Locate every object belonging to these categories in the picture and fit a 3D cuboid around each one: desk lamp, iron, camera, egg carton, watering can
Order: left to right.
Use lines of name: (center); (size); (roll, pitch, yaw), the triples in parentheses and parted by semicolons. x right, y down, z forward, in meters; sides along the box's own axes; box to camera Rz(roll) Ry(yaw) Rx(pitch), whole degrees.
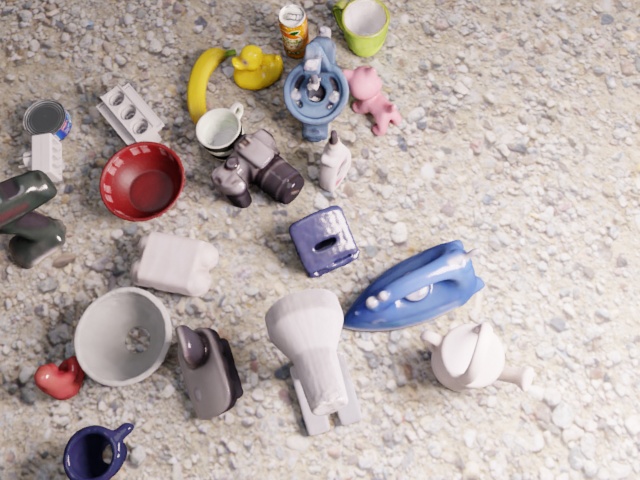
egg carton: (-0.261, 0.043, 1.031); (0.150, 0.069, 0.107); (10, 74, 5)
camera: (-0.108, -0.120, 1.057); (0.136, 0.101, 0.143); (39, 79, 13)
desk lamp: (-0.002, 0.195, 0.898); (0.118, 0.213, 0.203); (-18, 73, -3)
iron: (0.151, 0.082, 0.963); (0.258, 0.141, 0.118); (-25, 73, -5)
watering can: (0.245, 0.184, 0.901); (0.172, 0.194, 0.101); (2, 73, 3)

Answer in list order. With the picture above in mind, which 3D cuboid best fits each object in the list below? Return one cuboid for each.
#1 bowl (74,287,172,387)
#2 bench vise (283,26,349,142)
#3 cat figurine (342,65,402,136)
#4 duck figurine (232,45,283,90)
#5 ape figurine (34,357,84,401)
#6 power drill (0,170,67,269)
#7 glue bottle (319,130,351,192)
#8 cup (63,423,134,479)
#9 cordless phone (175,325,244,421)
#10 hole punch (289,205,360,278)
bowl: (-0.329, 0.171, 0.992); (0.167, 0.075, 0.167); (-1, 73, 2)
bench vise: (-0.016, -0.313, 1.050); (0.121, 0.220, 0.207); (-12, 73, -1)
cat figurine: (0.100, -0.277, 1.087); (0.067, 0.118, 0.127); (-41, 75, -9)
duck figurine: (-0.127, -0.353, 1.137); (0.104, 0.086, 0.077); (-15, 73, -2)
ape figurine: (-0.448, 0.232, 0.970); (0.078, 0.092, 0.076); (-10, 73, 0)
power drill: (-0.544, -0.022, 0.990); (0.230, 0.208, 0.075); (-38, 75, -9)
glue bottle: (0.025, -0.150, 1.023); (0.037, 0.173, 0.078); (26, 76, 10)
cup: (-0.343, 0.339, 0.931); (0.118, 0.095, 0.091); (-40, 75, -9)
cordless phone: (-0.193, 0.209, 0.917); (0.094, 0.185, 0.147); (-24, 73, -4)
hole punch: (0.009, 0.004, 1.020); (0.108, 0.091, 0.101); (-25, 73, -5)
